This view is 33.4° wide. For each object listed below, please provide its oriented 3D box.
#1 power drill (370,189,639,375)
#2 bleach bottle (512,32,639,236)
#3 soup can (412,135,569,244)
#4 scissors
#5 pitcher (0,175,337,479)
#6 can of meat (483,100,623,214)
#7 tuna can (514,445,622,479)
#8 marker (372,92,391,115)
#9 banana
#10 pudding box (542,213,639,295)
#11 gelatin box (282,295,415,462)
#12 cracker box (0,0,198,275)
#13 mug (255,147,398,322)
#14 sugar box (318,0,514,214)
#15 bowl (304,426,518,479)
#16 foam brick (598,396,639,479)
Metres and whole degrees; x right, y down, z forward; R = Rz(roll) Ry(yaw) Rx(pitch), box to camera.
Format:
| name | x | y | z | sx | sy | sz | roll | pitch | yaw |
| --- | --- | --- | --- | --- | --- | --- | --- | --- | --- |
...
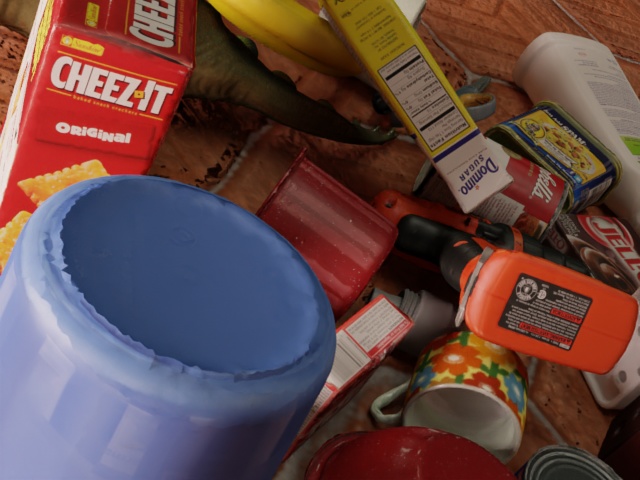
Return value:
| name | x | y | z | sx | sy | sz | roll | pitch | yaw |
| --- | --- | --- | --- | --- | --- | --- | --- | --- | --- |
| power drill | 0.132 | 0.028 | 0.710 | 0.184 | 0.057 | 0.188 | 17 | 9 | -16 |
| bleach bottle | 0.267 | -0.079 | 0.967 | 0.102 | 0.068 | 0.251 | 5 | 48 | -29 |
| soup can | 0.132 | -0.040 | 0.831 | 0.102 | 0.069 | 0.068 | 29 | 39 | -3 |
| scissors | 0.109 | -0.123 | 0.932 | 0.096 | 0.016 | 0.201 | -8 | 15 | 6 |
| pitcher | -0.101 | 0.095 | 0.395 | 0.145 | 0.243 | 0.149 | 41 | 34 | 16 |
| can of meat | 0.191 | -0.064 | 0.904 | 0.083 | 0.058 | 0.102 | -25 | 64 | -44 |
| tuna can | 0.153 | 0.170 | 0.650 | 0.086 | 0.034 | 0.086 | 18 | 41 | -17 |
| marker | 0.065 | -0.122 | 0.886 | 0.020 | 0.020 | 0.121 | 36 | 23 | 4 |
| banana | -0.016 | -0.157 | 0.787 | 0.197 | 0.037 | 0.070 | 22 | 32 | -44 |
| pudding box | 0.231 | 0.030 | 0.844 | 0.089 | 0.039 | 0.113 | 2 | 48 | -33 |
| gelatin box | 0.009 | 0.079 | 0.620 | 0.030 | 0.073 | 0.089 | 43 | 39 | 11 |
| cracker box | -0.128 | -0.067 | 0.571 | 0.072 | 0.214 | 0.164 | 15 | 42 | -20 |
| mug | -0.005 | 0.001 | 0.693 | 0.081 | 0.093 | 0.117 | 36 | 2 | -3 |
| sugar box | 0.067 | -0.105 | 0.743 | 0.176 | 0.048 | 0.093 | 53 | 8 | -4 |
| bowl | 0.070 | 0.156 | 0.566 | 0.162 | 0.055 | 0.162 | 30 | 31 | -21 |
| foam brick | 0.232 | 0.130 | 0.709 | 0.051 | 0.078 | 0.052 | 38 | 39 | 5 |
